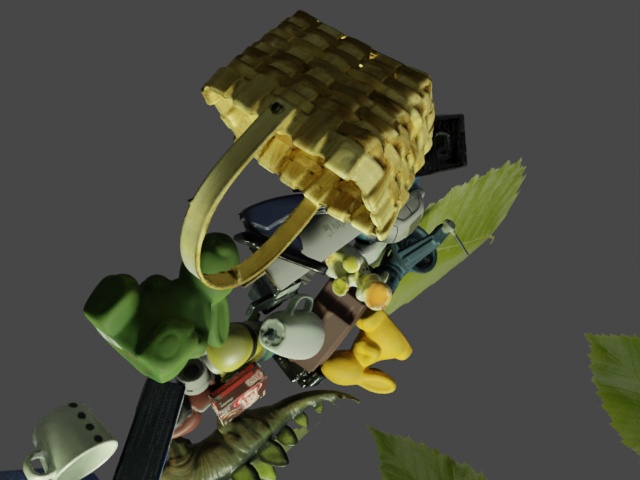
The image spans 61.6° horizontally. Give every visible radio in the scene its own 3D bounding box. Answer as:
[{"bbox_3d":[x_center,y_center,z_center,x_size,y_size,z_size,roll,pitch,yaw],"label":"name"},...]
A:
[{"bbox_3d":[0.079,-0.107,0.646,0.229,0.131,0.073,-20,106,-51],"label":"radio"}]

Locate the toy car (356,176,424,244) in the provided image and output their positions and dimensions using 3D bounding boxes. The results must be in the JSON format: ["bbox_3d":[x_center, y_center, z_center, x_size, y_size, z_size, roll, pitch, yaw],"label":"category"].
[{"bbox_3d":[0.116,-0.048,0.889,0.162,0.103,0.109,-33,158,-23],"label":"toy car"}]

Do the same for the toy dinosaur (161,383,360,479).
[{"bbox_3d":[-0.156,0.383,1.031,0.471,0.199,0.105,-32,162,-5],"label":"toy dinosaur"}]

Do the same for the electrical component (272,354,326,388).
[{"bbox_3d":[-0.043,0.239,1.100,0.058,0.134,0.115,-45,162,8],"label":"electrical component"}]

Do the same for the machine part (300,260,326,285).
[{"bbox_3d":[-0.002,-0.002,0.804,0.084,0.039,0.139,40,92,-30],"label":"machine part"}]

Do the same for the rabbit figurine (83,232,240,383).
[{"bbox_3d":[-0.146,0.075,0.610,0.170,0.121,0.159,-51,158,-26],"label":"rabbit figurine"}]

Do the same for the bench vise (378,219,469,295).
[{"bbox_3d":[0.189,0.033,1.134,0.223,0.129,0.240,-37,178,-41],"label":"bench vise"}]

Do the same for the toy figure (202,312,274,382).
[{"bbox_3d":[-0.122,0.167,0.885,0.089,0.082,0.180,-47,158,18],"label":"toy figure"}]

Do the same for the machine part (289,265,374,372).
[{"bbox_3d":[0.022,0.136,1.013,0.201,0.087,0.201,-53,177,28],"label":"machine part"}]

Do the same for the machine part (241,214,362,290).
[{"bbox_3d":[-0.008,-0.009,0.736,0.243,0.079,0.079,-35,159,-4],"label":"machine part"}]

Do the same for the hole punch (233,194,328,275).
[{"bbox_3d":[-0.037,-0.018,0.629,0.142,0.116,0.092,-157,-96,-86],"label":"hole punch"}]

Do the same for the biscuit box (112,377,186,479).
[{"bbox_3d":[-0.251,0.305,0.771,0.059,0.063,0.203,113,-10,-48],"label":"biscuit box"}]

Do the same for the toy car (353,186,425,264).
[{"bbox_3d":[0.120,-0.025,0.979,0.202,0.056,0.073,-47,162,-25],"label":"toy car"}]

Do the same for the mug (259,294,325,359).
[{"bbox_3d":[-0.044,0.139,0.857,0.107,0.081,0.109,18,95,-64],"label":"mug"}]

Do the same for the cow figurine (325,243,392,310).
[{"bbox_3d":[0.054,0.053,0.871,0.068,0.167,0.098,-55,157,12],"label":"cow figurine"}]

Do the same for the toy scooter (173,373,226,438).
[{"bbox_3d":[-0.211,0.275,0.939,0.184,0.075,0.135,-43,160,-18],"label":"toy scooter"}]

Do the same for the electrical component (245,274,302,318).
[{"bbox_3d":[-0.078,0.077,0.838,0.119,0.048,0.074,-25,152,-42],"label":"electrical component"}]

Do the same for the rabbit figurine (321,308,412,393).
[{"bbox_3d":[0.087,0.230,1.077,0.173,0.162,0.122,-35,-172,-9],"label":"rabbit figurine"}]
